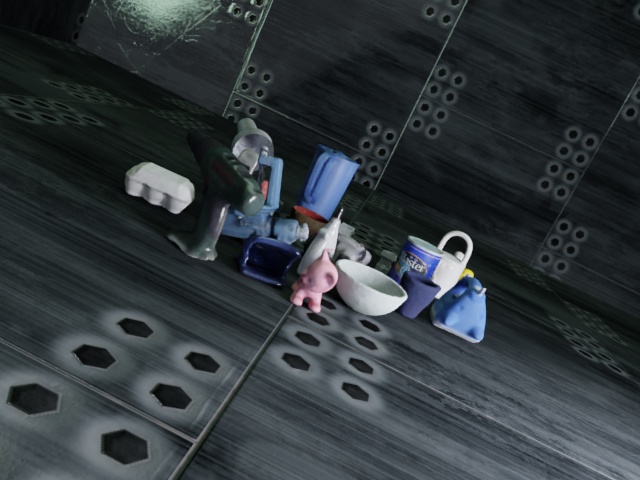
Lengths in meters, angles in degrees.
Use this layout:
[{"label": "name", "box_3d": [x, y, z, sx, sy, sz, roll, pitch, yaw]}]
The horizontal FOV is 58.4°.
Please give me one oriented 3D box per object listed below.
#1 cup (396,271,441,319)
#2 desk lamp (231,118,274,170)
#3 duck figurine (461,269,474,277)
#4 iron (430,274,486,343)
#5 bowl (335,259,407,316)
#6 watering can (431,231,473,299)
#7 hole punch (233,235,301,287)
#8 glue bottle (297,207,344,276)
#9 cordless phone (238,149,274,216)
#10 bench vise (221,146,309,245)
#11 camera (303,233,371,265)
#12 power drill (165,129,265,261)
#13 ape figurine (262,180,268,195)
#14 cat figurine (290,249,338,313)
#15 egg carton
[{"label": "cup", "box_3d": [0.225, 0.133, 1.327, 0.118, 0.095, 0.091, 14, 17, -40]}, {"label": "desk lamp", "box_3d": [-0.233, -0.248, 1.691, 0.118, 0.213, 0.202, 18, 15, -29]}, {"label": "duck figurine", "box_3d": [0.435, 0.127, 1.761, 0.078, 0.086, 0.104, 17, 16, -33]}, {"label": "iron", "box_3d": [0.348, 0.146, 1.402, 0.118, 0.141, 0.258, 25, 13, -1]}, {"label": "bowl", "box_3d": [0.096, 0.112, 1.216, 0.167, 0.075, 0.167, 24, 13, -6]}, {"label": "watering can", "box_3d": [0.364, 0.064, 1.636, 0.101, 0.194, 0.173, 27, 13, 6]}, {"label": "hole punch", "box_3d": [-0.105, 0.027, 1.134, 0.109, 0.091, 0.101, 21, 14, -20]}, {"label": "glue bottle", "box_3d": [0.012, 0.004, 1.258, 0.037, 0.173, 0.078, 33, 15, 28]}, {"label": "cordless phone", "box_3d": [-0.167, -0.108, 1.338, 0.147, 0.185, 0.094, 29, 13, 14]}, {"label": "bench vise", "box_3d": [-0.111, -0.082, 1.265, 0.208, 0.220, 0.121, 23, 13, -11]}, {"label": "camera", "box_3d": [0.041, 0.030, 1.372, 0.136, 0.101, 0.143, 30, 14, 18]}, {"label": "power drill", "box_3d": [-0.212, -0.079, 1.090, 0.228, 0.208, 0.076, 33, 15, 30]}, {"label": "ape figurine", "box_3d": [-0.171, -0.126, 1.603, 0.076, 0.092, 0.077, 19, 15, -26]}, {"label": "cat figurine", "box_3d": [-0.005, 0.071, 1.093, 0.067, 0.118, 0.127, 23, 13, -8]}, {"label": "egg carton", "box_3d": [-0.356, -0.118, 1.281, 0.150, 0.069, 0.107, 24, 13, -8]}]
